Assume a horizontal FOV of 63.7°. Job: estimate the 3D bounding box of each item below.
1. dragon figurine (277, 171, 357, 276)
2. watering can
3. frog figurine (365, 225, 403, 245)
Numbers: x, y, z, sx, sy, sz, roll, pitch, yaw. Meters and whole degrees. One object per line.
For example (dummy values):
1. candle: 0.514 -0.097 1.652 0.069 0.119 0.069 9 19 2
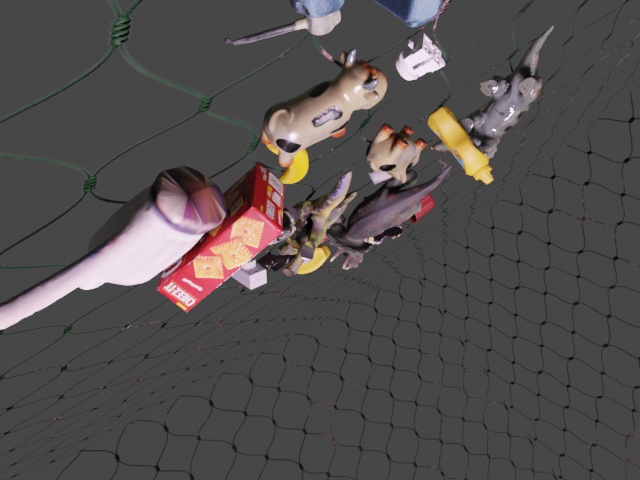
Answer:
1. dragon figurine: 0.004 -0.060 1.191 0.403 0.122 0.247 -43 180 39
2. watering can: -0.253 0.004 0.693 0.222 0.104 0.352 -37 -176 19
3. frog figurine: 0.151 -0.049 1.538 0.138 0.121 0.160 -38 -157 -14
